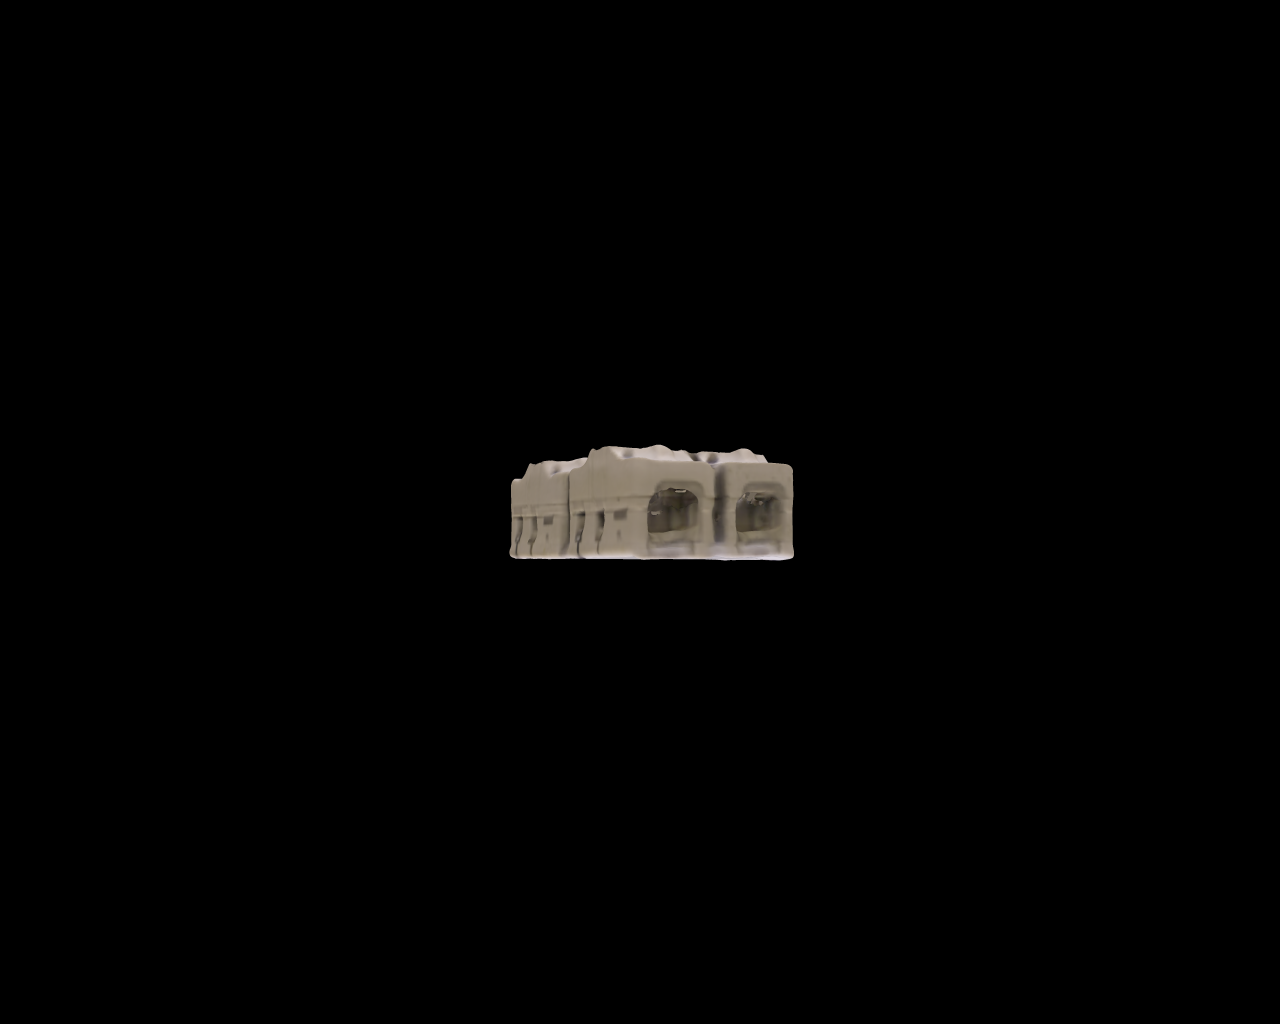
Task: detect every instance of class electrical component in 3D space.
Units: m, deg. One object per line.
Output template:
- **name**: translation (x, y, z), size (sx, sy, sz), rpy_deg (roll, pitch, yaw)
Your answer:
- **electrical component**: translation (0.001, -0.003, 0.650), size (0.105, 0.060, 0.186), rpy_deg (1, -2, -28)
